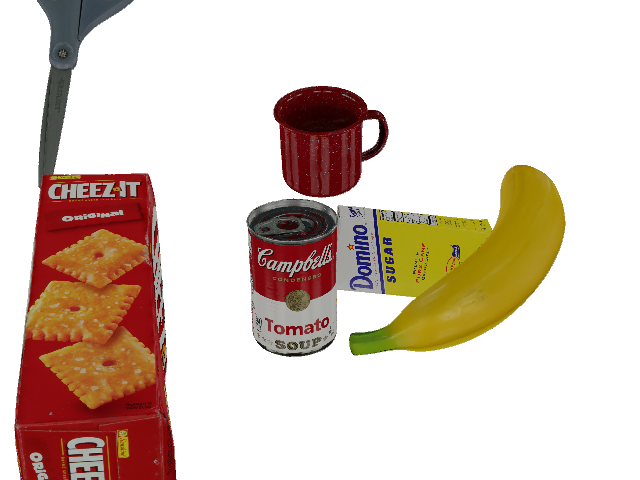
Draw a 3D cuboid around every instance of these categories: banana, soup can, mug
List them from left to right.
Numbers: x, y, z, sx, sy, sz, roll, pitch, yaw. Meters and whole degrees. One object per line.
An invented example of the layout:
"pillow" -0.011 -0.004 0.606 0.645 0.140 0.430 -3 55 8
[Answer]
"soup can" -0.021 0.028 0.812 0.068 0.102 0.068 0 29 0
"mug" 0.012 -0.100 1.077 0.117 0.081 0.093 -13 39 -14
"banana" 0.093 0.006 0.579 0.070 0.037 0.197 15 37 32

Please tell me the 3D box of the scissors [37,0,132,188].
"scissors" -0.162 -0.138 0.749 0.096 0.202 0.016 -9 -12 -10

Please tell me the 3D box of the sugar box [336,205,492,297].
"sugar box" 0.102 0.016 1.218 0.176 0.093 0.048 4 22 -3

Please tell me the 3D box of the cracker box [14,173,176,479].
"cracker box" -0.116 0.085 0.580 0.072 0.164 0.214 -2 34 -8
